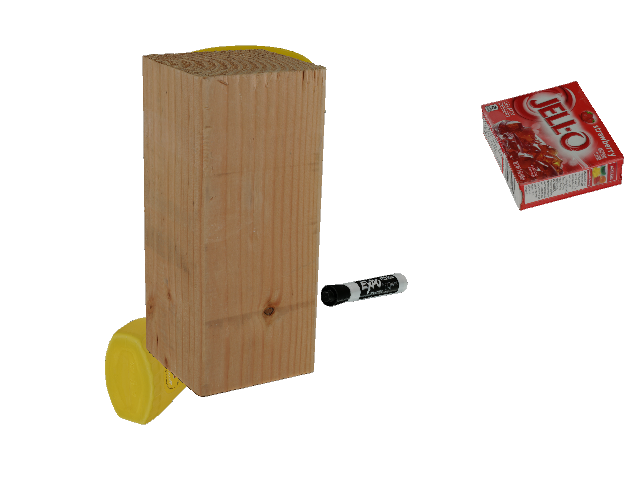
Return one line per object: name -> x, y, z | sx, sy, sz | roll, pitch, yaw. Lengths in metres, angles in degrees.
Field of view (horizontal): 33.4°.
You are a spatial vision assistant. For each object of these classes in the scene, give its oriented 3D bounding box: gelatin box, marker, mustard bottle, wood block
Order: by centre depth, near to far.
wood block -> -0.059, -0.015, 0.701 | 0.090, 0.206, 0.090 | -9, 21, -31
gelatin box -> 0.159, -0.068, 0.742 | 0.073, 0.089, 0.030 | -14, -44, -1
marker -> 0.039, 0.044, 0.961 | 0.020, 0.020, 0.120 | 0, 4, 36
mustard bottle -> -0.136, 0.101, 1.071 | 0.058, 0.096, 0.191 | 10, 23, 26

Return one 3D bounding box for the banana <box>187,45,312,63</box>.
banana -> -0.078, -0.167, 1.061 | 0.198, 0.037, 0.069 | 10, 44, 20
